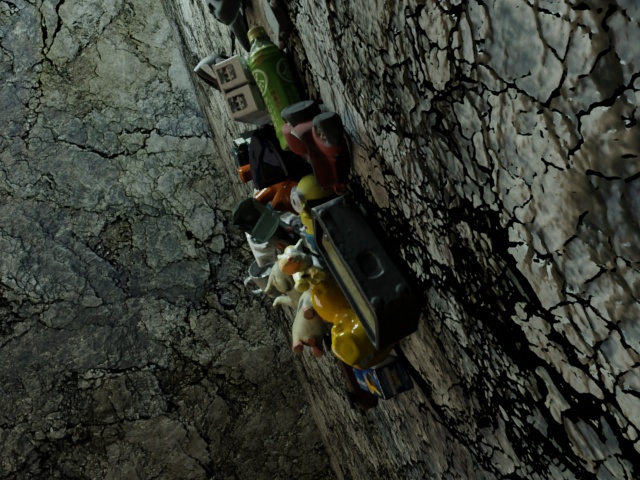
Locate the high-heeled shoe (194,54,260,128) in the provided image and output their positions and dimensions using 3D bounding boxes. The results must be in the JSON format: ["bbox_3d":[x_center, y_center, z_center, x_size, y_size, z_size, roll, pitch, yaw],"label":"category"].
[{"bbox_3d":[-0.176,-0.295,1.193,0.086,0.145,0.248,-169,61,-77],"label":"high-heeled shoe"}]

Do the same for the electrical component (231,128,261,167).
[{"bbox_3d":[-0.118,-0.196,1.131,0.115,0.134,0.058,-129,22,-61],"label":"electrical component"}]

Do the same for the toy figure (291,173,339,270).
[{"bbox_3d":[0.008,-0.036,0.982,0.082,0.089,0.180,21,141,59],"label":"toy figure"}]

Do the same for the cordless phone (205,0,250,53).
[{"bbox_3d":[-0.180,-0.466,1.128,0.147,0.089,0.184,55,173,48],"label":"cordless phone"}]

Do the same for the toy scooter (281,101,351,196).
[{"bbox_3d":[0.000,-0.143,0.852,0.184,0.075,0.135,42,155,59],"label":"toy scooter"}]

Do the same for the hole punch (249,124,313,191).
[{"bbox_3d":[-0.082,-0.159,1.022,0.092,0.142,0.115,-22,95,34],"label":"hole punch"}]

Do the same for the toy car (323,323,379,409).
[{"bbox_3d":[0.073,0.278,1.203,0.053,0.089,0.202,90,156,-71],"label":"toy car"}]

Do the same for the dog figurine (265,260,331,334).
[{"bbox_3d":[-0.018,0.126,1.266,0.191,0.121,0.172,22,152,30],"label":"dog figurine"}]

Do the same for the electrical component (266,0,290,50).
[{"bbox_3d":[-0.070,-0.366,0.896,0.094,0.021,0.063,107,141,-69],"label":"electrical component"}]

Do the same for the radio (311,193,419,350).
[{"bbox_3d":[0.066,0.046,0.846,0.230,0.073,0.131,58,169,28],"label":"radio"}]

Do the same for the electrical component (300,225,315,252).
[{"bbox_3d":[-0.002,-0.003,1.107,0.075,0.048,0.119,20,134,48],"label":"electrical component"}]

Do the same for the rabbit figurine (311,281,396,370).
[{"bbox_3d":[0.059,0.140,0.973,0.173,0.122,0.162,41,179,25],"label":"rabbit figurine"}]

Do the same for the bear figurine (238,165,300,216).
[{"bbox_3d":[-0.087,-0.104,1.183,0.120,0.132,0.196,58,-177,-41],"label":"bear figurine"}]

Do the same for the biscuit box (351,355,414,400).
[{"bbox_3d":[0.116,0.265,1.060,0.202,0.059,0.063,135,114,-77],"label":"biscuit box"}]

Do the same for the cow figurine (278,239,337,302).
[{"bbox_3d":[-0.027,0.047,1.023,0.167,0.068,0.098,45,-162,-50],"label":"cow figurine"}]

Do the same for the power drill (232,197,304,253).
[{"bbox_3d":[-0.088,-0.016,1.176,0.232,0.086,0.207,32,-176,20],"label":"power drill"}]

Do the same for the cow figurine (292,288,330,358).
[{"bbox_3d":[-0.011,0.141,1.170,0.127,0.085,0.194,-105,25,-62],"label":"cow figurine"}]

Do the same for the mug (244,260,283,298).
[{"bbox_3d":[-0.145,0.114,1.462,0.081,0.109,0.107,44,167,49],"label":"mug"}]
